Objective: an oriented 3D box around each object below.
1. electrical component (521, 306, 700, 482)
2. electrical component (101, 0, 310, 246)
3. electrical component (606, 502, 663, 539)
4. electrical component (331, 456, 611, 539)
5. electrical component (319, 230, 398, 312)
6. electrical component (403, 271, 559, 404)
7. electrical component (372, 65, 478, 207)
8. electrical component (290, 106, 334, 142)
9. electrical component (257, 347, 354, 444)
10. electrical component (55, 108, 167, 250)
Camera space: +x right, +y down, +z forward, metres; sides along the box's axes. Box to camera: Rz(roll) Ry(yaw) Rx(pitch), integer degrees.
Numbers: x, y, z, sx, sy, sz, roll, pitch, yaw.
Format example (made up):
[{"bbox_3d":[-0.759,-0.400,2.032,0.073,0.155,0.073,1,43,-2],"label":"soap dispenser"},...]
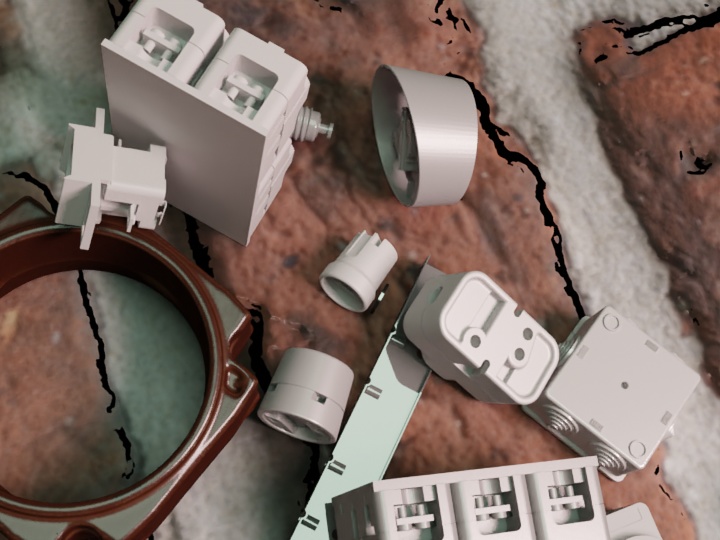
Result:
[{"bbox_3d":[0.177,0.085,0.753,0.100,0.048,0.099,38,70,4],"label":"electrical component"},{"bbox_3d":[-0.099,-0.095,0.693,0.105,0.186,0.060,29,70,1],"label":"electrical component"},{"bbox_3d":[0.178,0.205,0.710,0.050,0.055,0.089,-18,76,-15],"label":"electrical component"},{"bbox_3d":[0.069,0.161,0.677,0.150,0.089,0.061,-3,73,-19],"label":"electrical component"},{"bbox_3d":[0.000,0.000,0.757,0.040,0.040,0.046,35,64,3],"label":"electrical component"},{"bbox_3d":[0.080,0.047,0.734,0.095,0.059,0.053,42,68,-19],"label":"electrical component"},{"bbox_3d":[0.043,-0.094,0.764,0.064,0.099,0.099,2,72,-16],"label":"electrical component"},{"bbox_3d":[-0.058,-0.111,0.782,0.078,0.040,0.040,14,70,-5],"label":"electrical component"},{"bbox_3d":[-0.035,0.083,0.716,0.055,0.055,0.047,21,66,-2],"label":"electrical component"},{"bbox_3d":[-0.152,-0.055,0.665,0.064,0.042,0.081,8,51,-21],"label":"electrical component"}]
